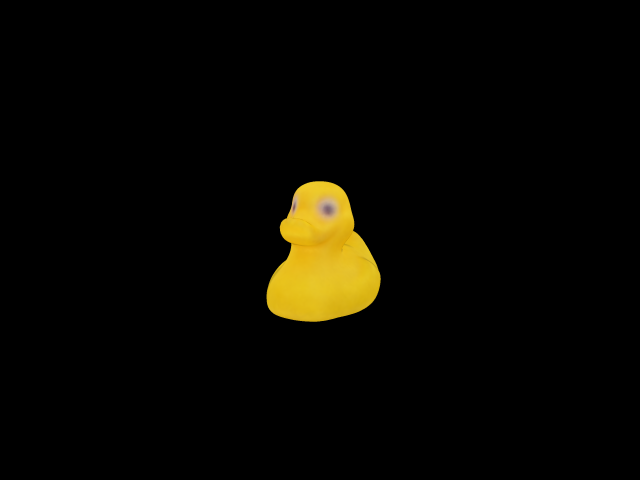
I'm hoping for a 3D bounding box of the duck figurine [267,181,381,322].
[{"bbox_3d":[0.004,0.001,0.400,0.077,0.086,0.105,6,13,27],"label":"duck figurine"}]
